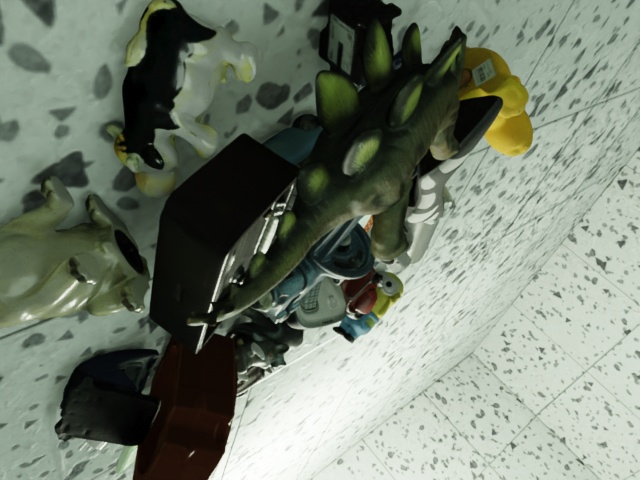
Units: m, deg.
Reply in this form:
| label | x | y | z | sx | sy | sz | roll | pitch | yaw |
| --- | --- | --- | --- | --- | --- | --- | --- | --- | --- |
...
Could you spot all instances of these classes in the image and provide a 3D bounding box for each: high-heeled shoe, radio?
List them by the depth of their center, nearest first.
| label | x | y | z | sx | sy | sz | roll | pitch | yaw |
| --- | --- | --- | --- | --- | --- | --- | --- | --- | --- |
| radio | -0.101 | 0.010 | 0.545 | 0.131 | 0.073 | 0.229 | -52 | 176 | -38 |
| high-heeled shoe | 0.182 | -0.094 | 0.729 | 0.145 | 0.086 | 0.249 | 16 | 149 | -30 |

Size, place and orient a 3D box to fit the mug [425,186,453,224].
| label | x | y | z | sx | sy | sz | roll | pitch | yaw |
| --- | --- | --- | --- | --- | --- | --- | --- | --- | --- |
| mug | 0.168 | -0.086 | 0.880 | 0.081 | 0.107 | 0.109 | -29 | 153 | -31 |

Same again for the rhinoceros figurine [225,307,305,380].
| label | x | y | z | sx | sy | sz | roll | pitch | yaw |
| --- | --- | --- | --- | --- | --- | --- | --- | --- | --- |
| rhinoceros figurine | -0.093 | 0.167 | 0.877 | 0.073 | 0.112 | 0.190 | -51 | 163 | 20 |

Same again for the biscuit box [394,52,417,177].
| label | x | y | z | sx | sy | sz | roll | pitch | yaw |
| --- | --- | --- | --- | --- | --- | --- | --- | --- | --- |
| biscuit box | 0.115 | -0.162 | 0.740 | 0.063 | 0.059 | 0.202 | -39 | 154 | -9 |

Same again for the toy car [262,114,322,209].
| label | x | y | z | sx | sy | sz | roll | pitch | yaw |
| --- | --- | --- | --- | --- | --- | --- | --- | --- | --- |
| toy car | -0.030 | -0.065 | 0.629 | 0.162 | 0.103 | 0.109 | -35 | 154 | -14 |

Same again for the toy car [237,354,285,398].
| label | x | y | z | sx | sy | sz | roll | pitch | yaw |
| --- | --- | --- | --- | --- | --- | --- | --- | --- | --- |
| toy car | -0.117 | 0.236 | 1.021 | 0.202 | 0.053 | 0.089 | -44 | 158 | -4 |

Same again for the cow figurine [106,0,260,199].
| label | x | y | z | sx | sy | sz | roll | pitch | yaw |
| --- | --- | --- | --- | --- | --- | --- | --- | --- | --- |
| cow figurine | -0.132 | -0.109 | 0.450 | 0.098 | 0.068 | 0.167 | 8 | 121 | -52 |

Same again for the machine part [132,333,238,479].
| label | x | y | z | sx | sy | sz | roll | pitch | yaw |
| --- | --- | --- | --- | --- | --- | --- | --- | --- | --- |
| machine part | -0.185 | 0.237 | 0.740 | 0.087 | 0.201 | 0.201 | 17 | 122 | -20 |

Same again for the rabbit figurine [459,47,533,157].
| label | x | y | z | sx | sy | sz | roll | pitch | yaw |
| --- | --- | --- | --- | --- | --- | --- | --- | --- | --- |
| rabbit figurine | 0.241 | -0.188 | 0.776 | 0.173 | 0.162 | 0.122 | 31 | 124 | -33 |

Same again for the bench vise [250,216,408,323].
| label | x | y | z | sx | sy | sz | roll | pitch | yaw |
| --- | --- | --- | --- | --- | --- | --- | --- | --- | --- |
| bench vise | 0.005 | 0.006 | 0.711 | 0.223 | 0.129 | 0.240 | -13 | 154 | -44 |

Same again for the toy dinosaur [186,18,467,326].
| label | x | y | z | sx | sy | sz | roll | pitch | yaw |
| --- | --- | --- | --- | --- | --- | --- | --- | --- | --- |
| toy dinosaur | 0.045 | -0.080 | 0.503 | 0.471 | 0.105 | 0.198 | -56 | 156 | -28 |

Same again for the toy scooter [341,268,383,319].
| label | x | y | z | sx | sy | sz | roll | pitch | yaw |
| --- | --- | --- | --- | --- | --- | --- | --- | --- | --- |
| toy scooter | 0.071 | 0.088 | 1.046 | 0.135 | 0.075 | 0.183 | -52 | 149 | 13 |

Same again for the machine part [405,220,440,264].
| label | x | y | z | sx | sy | sz | roll | pitch | yaw |
| --- | --- | --- | --- | --- | --- | --- | --- | --- | --- |
| machine part | 0.183 | -0.031 | 1.021 | 0.079 | 0.079 | 0.243 | -29 | 152 | -29 |

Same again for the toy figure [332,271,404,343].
| label | x | y | z | sx | sy | sz | roll | pitch | yaw |
| --- | --- | --- | --- | --- | --- | --- | --- | --- | --- |
| toy figure | 0.107 | 0.144 | 1.175 | 0.180 | 0.082 | 0.089 | -50 | 174 | -4 |

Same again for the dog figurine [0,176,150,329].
| label | x | y | z | sx | sy | sz | roll | pitch | yaw |
| --- | --- | --- | --- | --- | --- | --- | --- | --- | --- |
| dog figurine | -0.268 | 0.048 | 0.483 | 0.191 | 0.121 | 0.172 | -29 | 151 | 2 |

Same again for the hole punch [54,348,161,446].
| label | x | y | z | sx | sy | sz | roll | pitch | yaw |
| --- | --- | --- | --- | --- | --- | --- | --- | --- | --- |
| hole punch | -0.277 | 0.202 | 0.712 | 0.116 | 0.092 | 0.142 | 17 | 127 | -24 |

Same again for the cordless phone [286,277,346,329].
| label | x | y | z | sx | sy | sz | roll | pitch | yaw |
| --- | --- | --- | --- | --- | --- | --- | --- | --- | --- |
| cordless phone | 0.002 | 0.050 | 0.895 | 0.146 | 0.089 | 0.184 | -1 | 113 | -55 |

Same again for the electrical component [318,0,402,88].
| label | x | y | z | sx | sy | sz | roll | pitch | yaw |
| --- | --- | --- | --- | --- | --- | --- | --- | --- | --- |
| electrical component | 0.038 | -0.195 | 0.560 | 0.048 | 0.075 | 0.119 | -32 | 148 | -22 |
